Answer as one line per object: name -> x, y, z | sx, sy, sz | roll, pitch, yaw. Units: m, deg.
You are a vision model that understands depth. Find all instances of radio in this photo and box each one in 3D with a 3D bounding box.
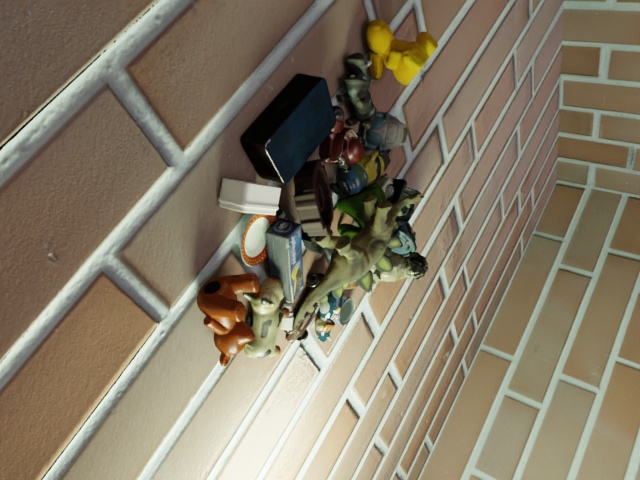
radio -> -0.060, -0.237, 1.156 | 0.229, 0.073, 0.131 | -53, 144, -25

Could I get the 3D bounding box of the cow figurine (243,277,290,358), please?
cow figurine -> -0.132, 0.179, 1.245 | 0.127, 0.086, 0.194 | 1, 105, -63

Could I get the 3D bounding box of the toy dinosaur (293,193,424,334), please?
toy dinosaur -> 0.084, 0.046, 1.341 | 0.471, 0.105, 0.198 | -39, 128, -4

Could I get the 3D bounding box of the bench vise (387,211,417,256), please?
bench vise -> 0.228, -0.014, 1.659 | 0.240, 0.129, 0.223 | -51, 140, -36

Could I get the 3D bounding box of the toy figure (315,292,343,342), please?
toy figure -> 0.019, 0.212, 1.503 | 0.058, 0.064, 0.154 | 16, 97, -18

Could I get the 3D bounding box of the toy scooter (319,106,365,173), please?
toy scooter -> 0.048, -0.223, 1.308 | 0.183, 0.075, 0.135 | 45, 54, -53

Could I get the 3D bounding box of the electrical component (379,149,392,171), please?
electrical component -> 0.182, -0.236, 1.566 | 0.094, 0.021, 0.063 | -59, 145, -19

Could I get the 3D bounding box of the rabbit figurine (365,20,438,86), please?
rabbit figurine -> 0.185, -0.478, 1.351 | 0.122, 0.173, 0.162 | -58, -171, -20

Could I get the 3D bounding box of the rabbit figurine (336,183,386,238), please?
rabbit figurine -> 0.124, -0.046, 1.437 | 0.121, 0.159, 0.170 | -106, 173, -79

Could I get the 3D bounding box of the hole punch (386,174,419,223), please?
hole punch -> 0.219, -0.116, 1.584 | 0.092, 0.116, 0.142 | 24, 83, -41

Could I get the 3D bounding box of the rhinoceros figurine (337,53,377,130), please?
rhinoceros figurine -> 0.102, -0.366, 1.334 | 0.112, 0.073, 0.190 | -51, 142, -28

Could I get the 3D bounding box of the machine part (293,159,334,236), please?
machine part -> -0.015, -0.097, 1.245 | 0.179, 0.056, 0.179 | -7, 90, -77

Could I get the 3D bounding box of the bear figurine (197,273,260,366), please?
bear figurine -> -0.179, 0.171, 1.124 | 0.120, 0.132, 0.195 | -63, 145, -48

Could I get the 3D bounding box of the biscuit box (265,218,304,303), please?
biscuit box -> -0.080, 0.049, 1.249 | 0.059, 0.063, 0.202 | -50, 149, -43

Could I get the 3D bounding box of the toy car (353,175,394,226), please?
toy car -> 0.150, -0.093, 1.535 | 0.056, 0.074, 0.201 | 25, 83, -37

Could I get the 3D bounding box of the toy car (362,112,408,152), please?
toy car -> 0.187, -0.291, 1.475 | 0.161, 0.103, 0.109 | -5, 110, -54

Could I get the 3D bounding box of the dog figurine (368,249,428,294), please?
dog figurine -> 0.201, 0.053, 1.556 | 0.190, 0.172, 0.121 | -18, 165, -25

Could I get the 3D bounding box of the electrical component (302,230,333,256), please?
electrical component -> -0.003, -0.004, 1.376 | 0.075, 0.048, 0.119 | -63, 147, -12

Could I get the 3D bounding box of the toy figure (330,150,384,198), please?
toy figure -> 0.100, -0.172, 1.421 | 0.180, 0.082, 0.089 | -47, 137, -36

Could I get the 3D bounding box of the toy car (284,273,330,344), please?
toy car -> -0.030, 0.182, 1.424 | 0.202, 0.053, 0.089 | -63, 150, -16
